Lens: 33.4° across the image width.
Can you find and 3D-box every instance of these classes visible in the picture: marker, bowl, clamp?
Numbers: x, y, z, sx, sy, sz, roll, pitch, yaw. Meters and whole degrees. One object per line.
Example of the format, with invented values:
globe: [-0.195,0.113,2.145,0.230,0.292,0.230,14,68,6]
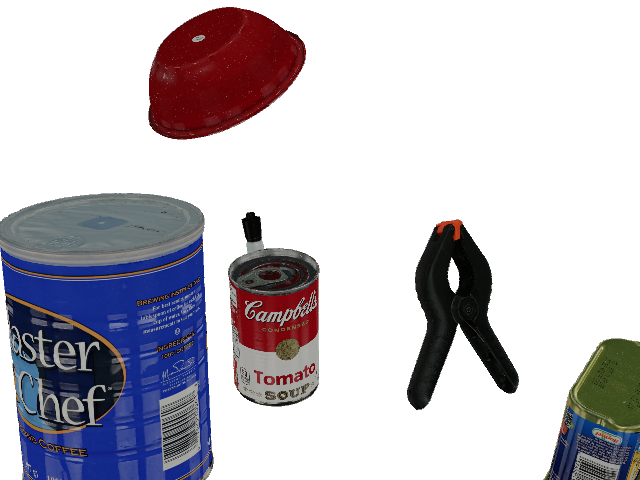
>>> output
marker: [-0.062,0.031,1.074,0.020,0.121,0.020,-7,15,2]
bowl: [-0.098,-0.164,0.975,0.162,0.055,0.162,-18,38,15]
clamp: [0.116,0.070,0.966,0.120,0.171,0.039,-14,1,-37]

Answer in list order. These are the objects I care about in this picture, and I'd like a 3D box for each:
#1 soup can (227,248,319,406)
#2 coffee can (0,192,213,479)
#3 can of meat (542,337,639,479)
soup can: [-0.035,0.066,0.813,0.068,0.102,0.068,0,27,0]
coffee can: [-0.109,0.056,0.556,0.103,0.140,0.103,0,18,0]
can of meat: [0.191,0.124,0.705,0.057,0.084,0.101,20,34,22]
